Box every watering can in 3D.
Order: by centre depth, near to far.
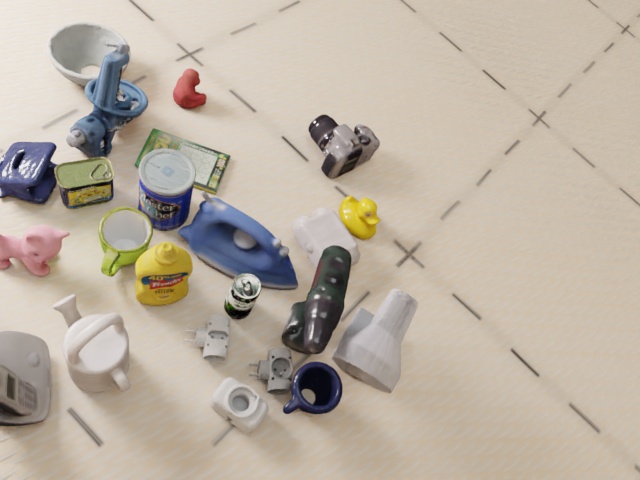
[{"bbox_3d":[-0.363,0.166,0.915,0.173,0.194,0.101,30,57,-1],"label":"watering can"}]

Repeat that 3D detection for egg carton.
[{"bbox_3d":[0.011,0.004,1.208,0.107,0.069,0.150,-26,73,-29],"label":"egg carton"}]

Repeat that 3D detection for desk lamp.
[{"bbox_3d":[0.097,0.188,1.049,0.118,0.213,0.203,32,57,1],"label":"desk lamp"}]

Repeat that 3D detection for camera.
[{"bbox_3d":[0.049,-0.238,1.338,0.143,0.100,0.136,-30,75,-30],"label":"camera"}]

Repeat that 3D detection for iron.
[{"bbox_3d":[-0.139,0.000,1.116,0.258,0.141,0.119,30,57,-1],"label":"iron"}]

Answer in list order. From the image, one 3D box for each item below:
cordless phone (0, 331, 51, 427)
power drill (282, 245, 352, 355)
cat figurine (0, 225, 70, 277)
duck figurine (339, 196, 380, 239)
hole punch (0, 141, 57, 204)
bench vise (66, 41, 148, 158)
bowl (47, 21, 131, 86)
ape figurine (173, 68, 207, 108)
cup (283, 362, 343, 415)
[{"bbox_3d":[-0.467,0.197,0.867,0.094,0.185,0.147,-6,64,-21],"label":"cordless phone"},{"bbox_3d":[-0.005,0.131,1.049,0.076,0.208,0.230,21,57,-6],"label":"power drill"},{"bbox_3d":[-0.507,0.007,0.999,0.128,0.117,0.067,11,59,-13],"label":"cat figurine"},{"bbox_3d":[0.094,-0.062,1.264,0.078,0.086,0.104,-28,74,-29],"label":"duck figurine"},{"bbox_3d":[-0.554,-0.134,1.078,0.101,0.091,0.108,15,58,-10],"label":"hole punch"},{"bbox_3d":[-0.410,-0.268,1.126,0.121,0.219,0.207,15,58,-10],"label":"bench vise"},{"bbox_3d":[-0.501,-0.391,1.250,0.168,0.074,0.167,8,60,-14],"label":"bowl"},{"bbox_3d":[-0.292,-0.346,1.287,0.076,0.092,0.077,-15,68,-25],"label":"ape figurine"},{"bbox_3d":[-0.025,0.282,1.026,0.118,0.095,0.091,-30,75,-30],"label":"cup"}]
